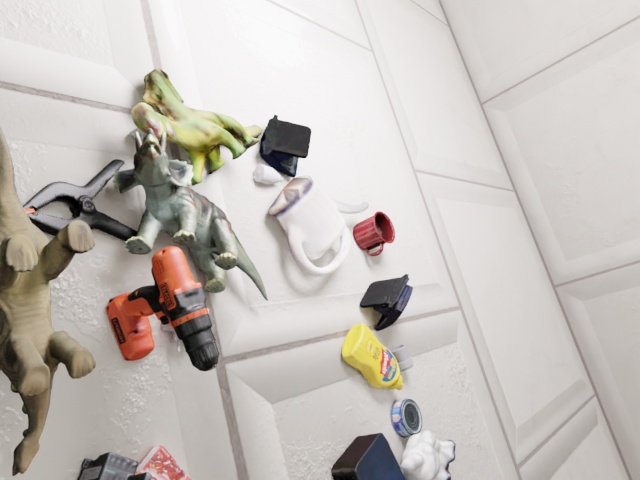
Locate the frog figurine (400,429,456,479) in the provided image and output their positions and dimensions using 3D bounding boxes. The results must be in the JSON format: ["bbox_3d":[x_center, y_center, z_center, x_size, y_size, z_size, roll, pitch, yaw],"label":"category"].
[{"bbox_3d":[0.216,0.490,1.137,0.158,0.136,0.124,16,16,-39],"label":"frog figurine"}]

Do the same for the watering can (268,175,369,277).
[{"bbox_3d":[0.004,-0.062,1.236,0.103,0.222,0.355,-28,17,37],"label":"watering can"}]

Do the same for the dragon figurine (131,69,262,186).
[{"bbox_3d":[-0.251,-0.257,1.056,0.121,0.241,0.418,-34,15,21],"label":"dragon figurine"}]
